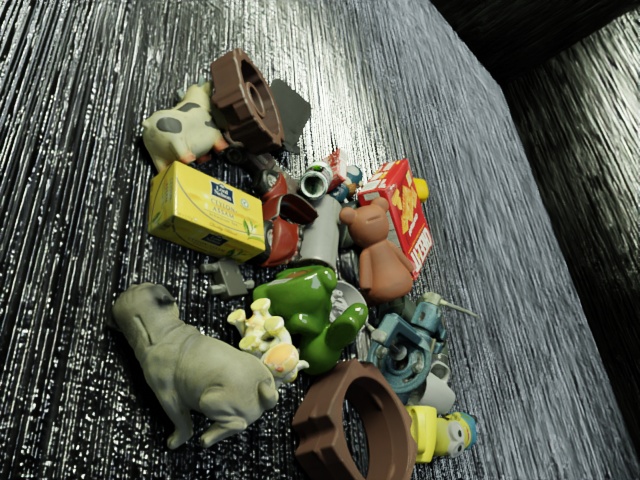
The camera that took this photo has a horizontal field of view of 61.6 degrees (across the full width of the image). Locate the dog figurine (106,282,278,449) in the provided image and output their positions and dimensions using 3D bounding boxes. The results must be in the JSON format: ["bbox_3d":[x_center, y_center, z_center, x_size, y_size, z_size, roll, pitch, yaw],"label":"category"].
[{"bbox_3d":[-0.148,0.127,0.627,0.190,0.172,0.121,65,21,-8],"label":"dog figurine"}]

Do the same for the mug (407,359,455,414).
[{"bbox_3d":[0.219,0.292,1.062,0.107,0.081,0.109,31,85,-32],"label":"mug"}]

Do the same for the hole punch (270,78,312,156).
[{"bbox_3d":[-0.095,-0.243,1.071,0.142,0.092,0.116,36,69,-38],"label":"hole punch"}]

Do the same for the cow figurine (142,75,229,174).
[{"bbox_3d":[-0.208,-0.186,0.860,0.127,0.085,0.195,61,33,-12],"label":"cow figurine"}]

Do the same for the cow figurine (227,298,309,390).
[{"bbox_3d":[-0.066,0.156,0.745,0.167,0.068,0.098,41,-22,61],"label":"cow figurine"}]

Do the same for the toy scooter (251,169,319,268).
[{"bbox_3d":[-0.059,-0.028,0.930,0.135,0.075,0.184,23,57,-37],"label":"toy scooter"}]

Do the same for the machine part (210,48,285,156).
[{"bbox_3d":[-0.122,-0.230,0.911,0.179,0.056,0.179,-20,90,-74],"label":"machine part"}]

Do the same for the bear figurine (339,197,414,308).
[{"bbox_3d":[0.098,0.026,1.041,0.120,0.132,0.196,-23,86,-24],"label":"bear figurine"}]

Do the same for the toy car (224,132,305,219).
[{"bbox_3d":[-0.096,-0.129,0.998,0.202,0.053,0.089,49,37,-21],"label":"toy car"}]

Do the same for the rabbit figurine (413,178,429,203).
[{"bbox_3d":[0.182,-0.063,1.283,0.162,0.122,0.173,5,81,-50],"label":"rabbit figurine"}]

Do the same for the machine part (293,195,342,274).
[{"bbox_3d":[-0.002,-0.003,1.007,0.079,0.079,0.243,41,37,-29],"label":"machine part"}]

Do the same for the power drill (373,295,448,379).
[{"bbox_3d":[0.206,0.196,1.145,0.207,0.086,0.232,36,43,-27],"label":"power drill"}]

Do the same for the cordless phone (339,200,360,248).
[{"bbox_3d":[0.096,0.007,1.136,0.146,0.089,0.184,-18,86,-58],"label":"cordless phone"}]

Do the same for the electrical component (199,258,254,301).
[{"bbox_3d":[-0.140,0.058,0.820,0.094,0.021,0.063,-2,67,-54],"label":"electrical component"}]

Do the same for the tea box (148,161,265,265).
[{"bbox_3d":[-0.167,-0.036,0.811,0.169,0.068,0.098,22,50,-44],"label":"tea box"}]

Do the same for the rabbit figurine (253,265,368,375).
[{"bbox_3d":[-0.003,0.130,0.862,0.121,0.159,0.170,-38,114,-67],"label":"rabbit figurine"}]

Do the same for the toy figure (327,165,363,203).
[{"bbox_3d":[0.054,-0.126,1.198,0.154,0.064,0.057,-52,134,-59],"label":"toy figure"}]

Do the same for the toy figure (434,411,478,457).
[{"bbox_3d":[0.262,0.388,1.076,0.180,0.089,0.082,15,53,-59],"label":"toy figure"}]

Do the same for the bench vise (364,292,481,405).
[{"bbox_3d":[0.155,0.178,0.953,0.129,0.223,0.240,31,-6,37],"label":"bench vise"}]

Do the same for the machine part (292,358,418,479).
[{"bbox_3d":[0.058,0.309,0.847,0.201,0.087,0.201,55,31,-10],"label":"machine part"}]
